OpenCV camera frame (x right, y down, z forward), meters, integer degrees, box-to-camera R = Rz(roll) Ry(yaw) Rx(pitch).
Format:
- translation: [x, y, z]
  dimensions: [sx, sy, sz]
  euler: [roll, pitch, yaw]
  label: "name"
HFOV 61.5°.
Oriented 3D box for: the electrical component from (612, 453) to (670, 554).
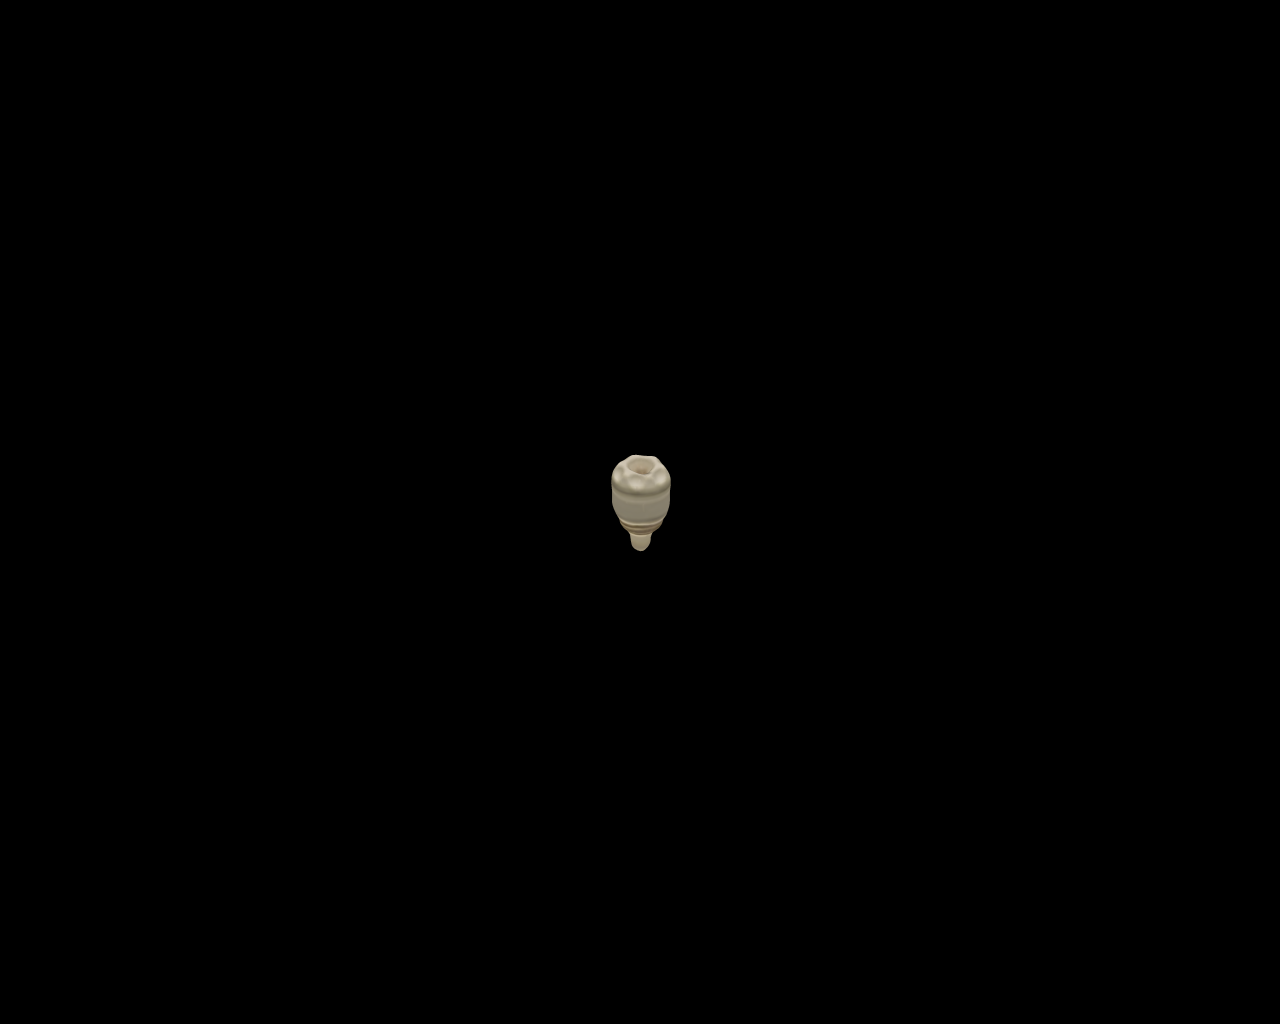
- translation: [0.001, -0.003, 0.650]
  dimensions: [0.035, 0.061, 0.035]
  euler: [0, 31, 0]
  label: "electrical component"
